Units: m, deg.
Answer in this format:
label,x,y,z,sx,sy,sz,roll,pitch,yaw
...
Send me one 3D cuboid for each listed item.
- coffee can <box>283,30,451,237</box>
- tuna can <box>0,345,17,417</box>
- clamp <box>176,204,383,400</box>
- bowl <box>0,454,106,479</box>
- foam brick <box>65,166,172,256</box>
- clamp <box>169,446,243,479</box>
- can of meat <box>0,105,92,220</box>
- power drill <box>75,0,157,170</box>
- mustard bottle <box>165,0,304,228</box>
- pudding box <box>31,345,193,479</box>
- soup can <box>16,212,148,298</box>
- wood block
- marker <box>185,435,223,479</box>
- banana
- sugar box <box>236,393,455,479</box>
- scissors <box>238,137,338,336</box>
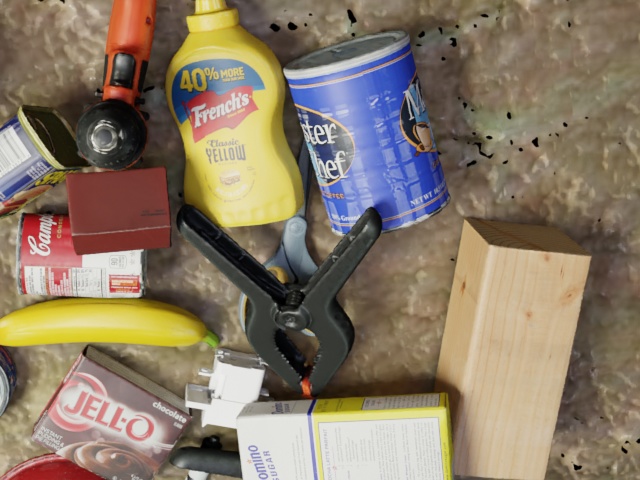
label,x,y,z,sx,sy,sz,roll,pitch,yaw
coffee can,0.039,-0.086,0.859,0.103,0.103,0.140,-17,107,-2
tuna can,-0.306,0.122,0.914,0.086,0.034,0.086,-2,106,-6
clamp,-0.013,0.050,0.878,0.165,0.036,0.210,-3,128,19
bowl,-0.230,0.275,0.956,0.162,0.055,0.162,-2,106,-6
foam brick,-0.156,-0.022,0.831,0.078,0.051,0.053,-4,73,-10
clamp,-0.049,0.209,0.957,0.171,0.039,0.120,-29,114,-11
can of meat,-0.237,-0.058,0.835,0.084,0.102,0.057,-33,92,6
power drill,-0.144,-0.145,0.789,0.057,0.184,0.188,10,95,-10
mustard bottle,-0.074,-0.108,0.861,0.096,0.058,0.191,-4,106,17
pudding box,-0.181,0.158,0.936,0.113,0.039,0.090,31,100,-14
soup can,-0.194,0.013,0.878,0.102,0.068,0.068,2,106,-8
wood block,0.160,0.095,0.932,0.090,0.091,0.206,6,105,-8
marker,-0.120,0.232,0.975,0.020,0.020,0.121,23,102,-13
banana,-0.183,0.075,0.900,0.197,0.037,0.070,4,143,-6
sugar box,0.023,0.181,0.898,0.176,0.048,0.093,-3,101,11
scissors,-0.006,0.001,0.924,0.096,0.016,0.202,22,103,-14
